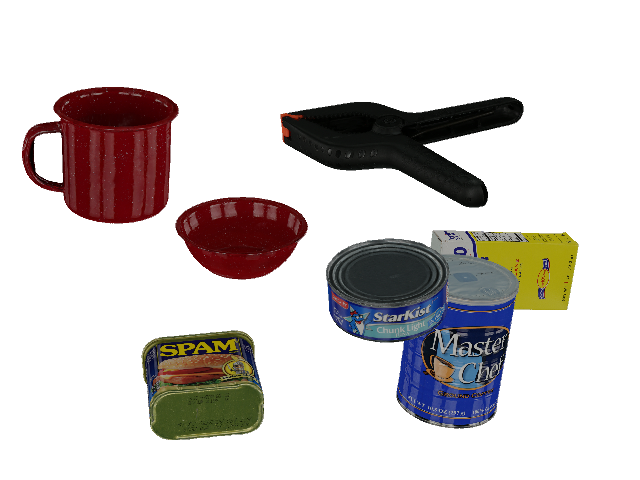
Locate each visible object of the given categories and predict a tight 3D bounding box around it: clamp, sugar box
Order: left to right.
[{"bbox_3d":[0.069,-0.092,0.928,0.210,0.036,0.164,12,36,24],"label":"clamp"},{"bbox_3d":[0.222,0.038,1.315,0.176,0.093,0.048,-1,21,-12],"label":"sugar box"}]

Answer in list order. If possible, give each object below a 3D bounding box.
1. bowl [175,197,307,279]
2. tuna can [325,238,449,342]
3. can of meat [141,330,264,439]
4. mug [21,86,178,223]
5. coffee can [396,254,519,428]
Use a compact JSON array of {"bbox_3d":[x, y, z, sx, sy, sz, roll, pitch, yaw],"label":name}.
[{"bbox_3d":[-0.098,0.003,1.316,0.162,0.055,0.162,2,26,-1],"label":"bowl"},{"bbox_3d":[0.047,0.035,0.749,0.086,0.034,0.086,-3,31,2],"label":"tuna can"},{"bbox_3d":[-0.102,0.126,0.929,0.102,0.057,0.084,-4,27,-10],"label":"can of meat"},{"bbox_3d":[-0.168,-0.064,0.819,0.117,0.081,0.093,-4,28,-19],"label":"mug"},{"bbox_3d":[0.133,0.097,1.049,0.103,0.140,0.103,4,23,-2],"label":"coffee can"}]
